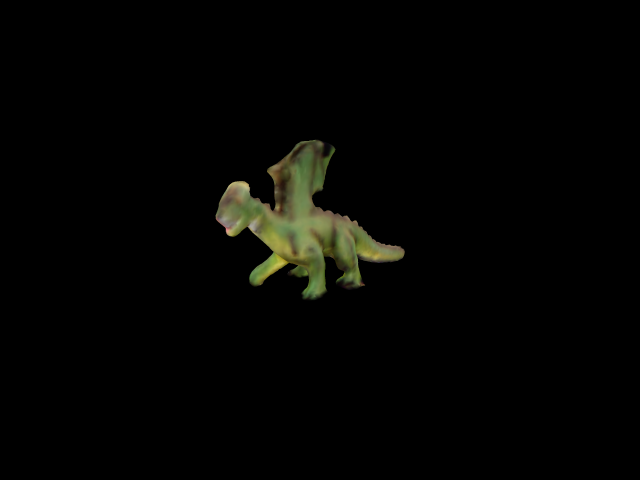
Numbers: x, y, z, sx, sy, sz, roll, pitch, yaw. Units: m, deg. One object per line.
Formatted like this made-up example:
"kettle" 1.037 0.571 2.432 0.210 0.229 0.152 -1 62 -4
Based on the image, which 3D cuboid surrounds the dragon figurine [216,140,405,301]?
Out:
"dragon figurine" 0.003 -0.043 0.850 0.413 0.240 0.123 -13 18 -41
